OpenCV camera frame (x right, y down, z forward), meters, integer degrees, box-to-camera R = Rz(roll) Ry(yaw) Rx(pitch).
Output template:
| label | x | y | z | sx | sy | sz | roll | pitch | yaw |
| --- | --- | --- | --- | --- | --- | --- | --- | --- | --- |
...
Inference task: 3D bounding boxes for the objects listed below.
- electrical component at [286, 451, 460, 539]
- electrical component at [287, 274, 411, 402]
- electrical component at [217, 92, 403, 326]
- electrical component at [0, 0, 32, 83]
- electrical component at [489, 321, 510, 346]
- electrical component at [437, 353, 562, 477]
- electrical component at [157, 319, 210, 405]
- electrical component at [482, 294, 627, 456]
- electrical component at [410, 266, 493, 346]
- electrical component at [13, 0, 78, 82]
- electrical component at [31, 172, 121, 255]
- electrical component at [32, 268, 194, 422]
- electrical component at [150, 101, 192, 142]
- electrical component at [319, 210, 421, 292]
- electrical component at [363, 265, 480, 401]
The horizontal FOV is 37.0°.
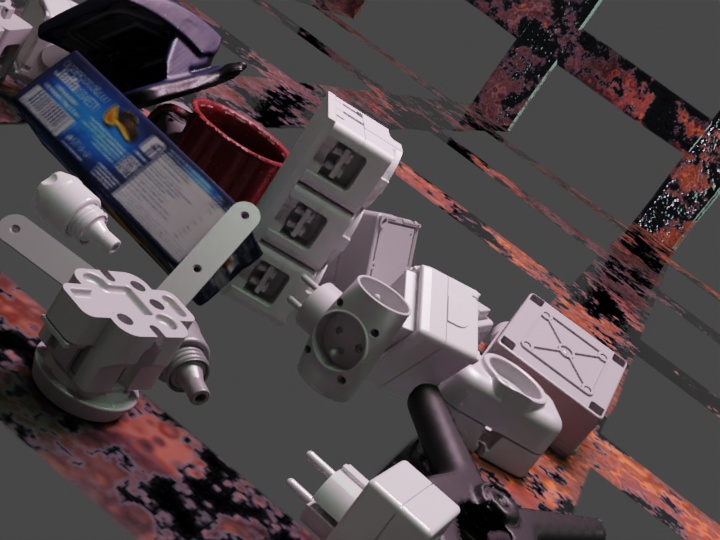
| label | x | y | z | sx | sy | sz | roll | pitch | yaw |
| --- | --- | --- | --- | --- | --- | --- | --- | --- | --- |
| electrical component | -0.004 | 0.123 | 0.535 | 0.077 | 0.065 | 0.047 | 39 | 17 | 16 |
| electrical component | -0.017 | 0.035 | 0.732 | 0.079 | 0.077 | 0.044 | 41 | 18 | 20 |
| electrical component | -0.036 | -0.043 | 0.786 | 0.062 | 0.150 | 0.089 | 31 | 17 | -12 |
| electrical component | -0.316 | -0.180 | 0.785 | 0.089 | 0.061 | 0.150 | 34 | 16 | -2 |
| electrical component | 0.138 | 0.071 | 1.009 | 0.035 | 0.035 | 0.061 | 35 | 19 | 2 |
| electrical component | 0.099 | 0.102 | 0.802 | 0.095 | 0.059 | 0.053 | 30 | 17 | -14 |
| electrical component | -0.100 | 0.051 | 0.604 | 0.035 | 0.035 | 0.061 | 19 | 25 | -43 |
| electrical component | 0.162 | 0.088 | 0.925 | 0.109 | 0.056 | 0.109 | 37 | 33 | 7 |
| electrical component | 0.065 | 0.043 | 0.899 | 0.096 | 0.061 | 0.062 | 41 | 18 | 20 |
| electrical component | -0.265 | -0.200 | 0.938 | 0.061 | 0.061 | 0.096 | 23 | 20 | -35 |
| electrical component | -0.179 | -0.033 | 0.689 | 0.061 | 0.035 | 0.035 | 40 | 17 | 11 |
| electrical component | -0.129 | 0.039 | 0.543 | 0.058 | 0.057 | 0.078 | 43 | 18 | 27 |
| electrical component | -0.145 | -0.107 | 0.938 | 0.079 | 0.044 | 0.077 | 23 | 19 | -25 |
| electrical component | 0.000 | 0.000 | 0.863 | 0.061 | 0.096 | 0.062 | 12 | 2 | 34 |
| electrical component | 0.034 | 0.048 | 0.780 | 0.061 | 0.096 | 0.061 | 27 | 48 | -25 |
